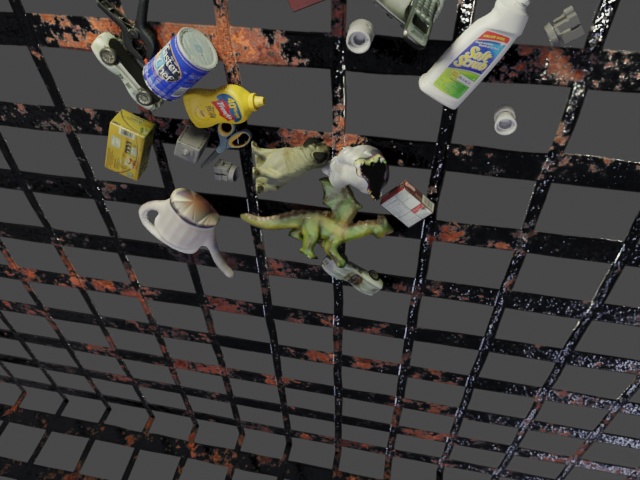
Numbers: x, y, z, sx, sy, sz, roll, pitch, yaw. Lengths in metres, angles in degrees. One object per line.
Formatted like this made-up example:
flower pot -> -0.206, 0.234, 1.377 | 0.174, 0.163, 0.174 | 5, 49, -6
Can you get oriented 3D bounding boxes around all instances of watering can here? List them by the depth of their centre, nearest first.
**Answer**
watering can -> -0.365, -0.023, 1.525 | 0.345, 0.106, 0.220 | 33, 133, -15

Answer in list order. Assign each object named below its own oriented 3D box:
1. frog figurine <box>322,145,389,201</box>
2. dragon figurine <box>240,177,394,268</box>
frog figurine -> 0.089, -0.172, 1.273 | 0.135, 0.123, 0.160 | 38, 169, -33
dragon figurine -> 0.004, -0.071, 1.403 | 0.409, 0.125, 0.238 | 21, 118, -8
